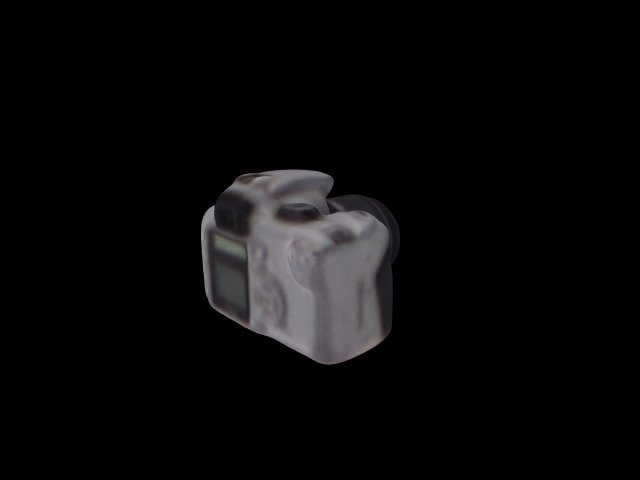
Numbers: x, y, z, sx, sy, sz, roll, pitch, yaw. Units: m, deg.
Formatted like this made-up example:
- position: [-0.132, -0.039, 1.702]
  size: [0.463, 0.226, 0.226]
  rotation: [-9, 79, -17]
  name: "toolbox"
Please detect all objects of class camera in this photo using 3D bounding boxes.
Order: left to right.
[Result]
- position: [0.004, 0.001, 0.400]
  size: [0.137, 0.101, 0.142]
  rotation: [-14, 21, -40]
  name: "camera"
